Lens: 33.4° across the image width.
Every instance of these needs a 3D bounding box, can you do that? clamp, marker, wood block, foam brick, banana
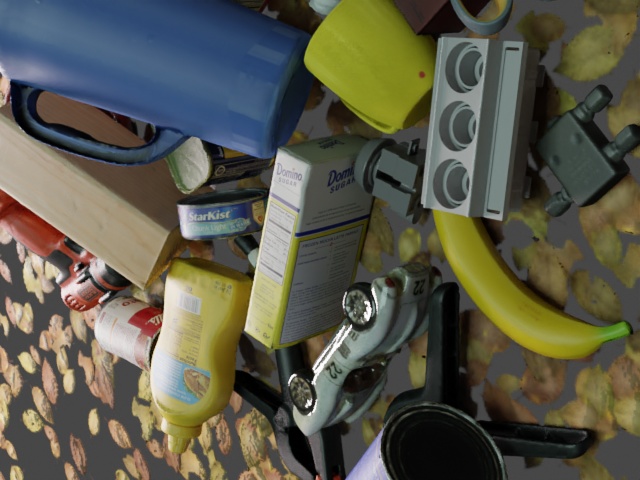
[{"bbox_3d":[-0.023,0.155,1.004,0.172,0.039,0.120,50,137,27],"label":"clamp"},{"bbox_3d":[-0.044,0.035,1.007,0.121,0.020,0.020,51,132,24],"label":"marker"},{"bbox_3d":[0.114,0.155,0.862,0.165,0.036,0.210,45,133,21],"label":"clamp"},{"bbox_3d":[-0.222,-0.058,1.059,0.206,0.090,0.090,35,130,5],"label":"wood block"},{"bbox_3d":[0.083,-0.197,0.788,0.053,0.051,0.078,-44,69,44],"label":"foam brick"},{"bbox_3d":[0.142,0.027,0.803,0.198,0.037,0.070,44,104,26],"label":"banana"}]

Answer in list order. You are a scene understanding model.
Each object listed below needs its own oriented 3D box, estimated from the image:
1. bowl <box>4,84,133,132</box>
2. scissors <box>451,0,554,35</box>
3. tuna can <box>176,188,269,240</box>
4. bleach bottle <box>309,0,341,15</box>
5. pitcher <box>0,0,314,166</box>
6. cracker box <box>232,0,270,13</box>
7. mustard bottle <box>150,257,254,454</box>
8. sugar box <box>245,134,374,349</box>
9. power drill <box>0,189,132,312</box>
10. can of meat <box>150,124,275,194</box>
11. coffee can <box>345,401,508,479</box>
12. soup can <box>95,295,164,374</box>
[{"bbox_3d":[-0.255,-0.119,1.135,0.162,0.055,0.162,14,125,21],"label":"bowl"},{"bbox_3d":[0.124,-0.236,0.750,0.096,0.016,0.202,-5,70,8],"label":"scissors"},{"bbox_3d":[-0.088,-0.025,0.988,0.086,0.085,0.034,4,105,45],"label":"tuna can"},{"bbox_3d":[0.033,-0.289,0.800,0.102,0.068,0.251,-104,25,-47],"label":"bleach bottle"},{"bbox_3d":[-0.135,-0.145,0.875,0.243,0.144,0.149,21,141,8],"label":"pitcher"},{"bbox_3d":[-0.093,-0.283,0.933,0.164,0.071,0.214,58,135,20],"label":"cracker box"},{"bbox_3d":[-0.123,0.119,1.054,0.096,0.058,0.192,18,100,36],"label":"mustard bottle"},{"bbox_3d":[-0.006,0.001,0.904,0.048,0.093,0.176,29,120,36],"label":"sugar box"},{"bbox_3d":[-0.279,-0.009,1.150,0.187,0.057,0.185,43,138,-14],"label":"power drill"},{"bbox_3d":[-0.099,-0.100,0.979,0.058,0.083,0.102,-35,76,46],"label":"can of meat"},{"bbox_3d":[0.068,0.206,0.830,0.103,0.102,0.140,52,139,23],"label":"coffee can"},{"bbox_3d":[-0.185,0.104,1.136,0.102,0.068,0.068,18,113,43],"label":"soup can"}]
